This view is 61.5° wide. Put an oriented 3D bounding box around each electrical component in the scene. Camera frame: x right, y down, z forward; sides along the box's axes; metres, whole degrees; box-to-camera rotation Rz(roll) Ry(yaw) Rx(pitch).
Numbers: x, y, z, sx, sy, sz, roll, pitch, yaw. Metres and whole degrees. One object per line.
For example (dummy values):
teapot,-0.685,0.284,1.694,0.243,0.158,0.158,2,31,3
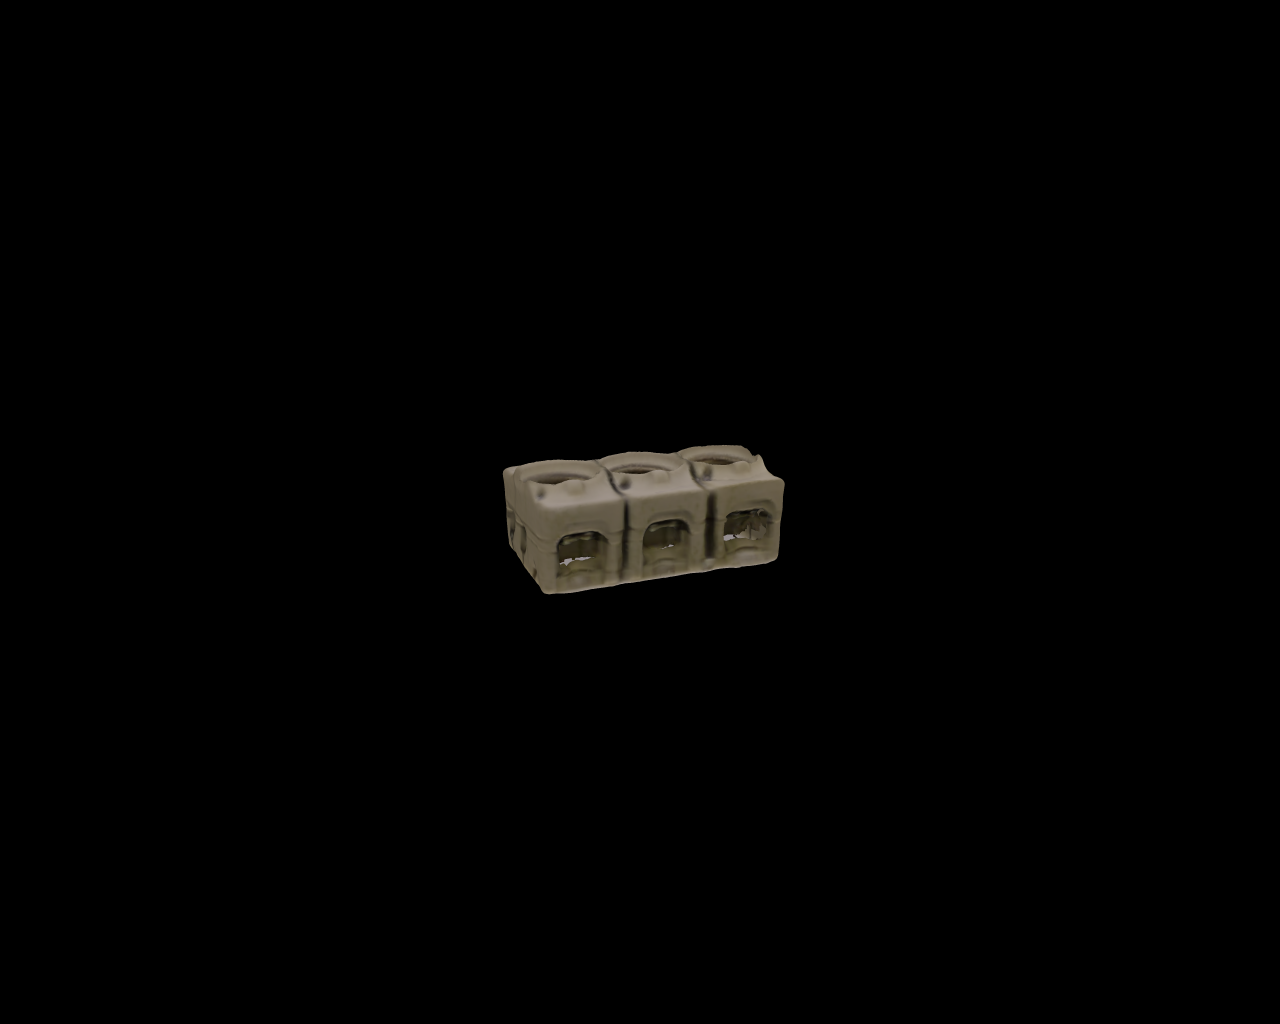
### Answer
electrical component,0.001,-0.003,0.650,0.150,0.061,0.089,-7,20,-20
